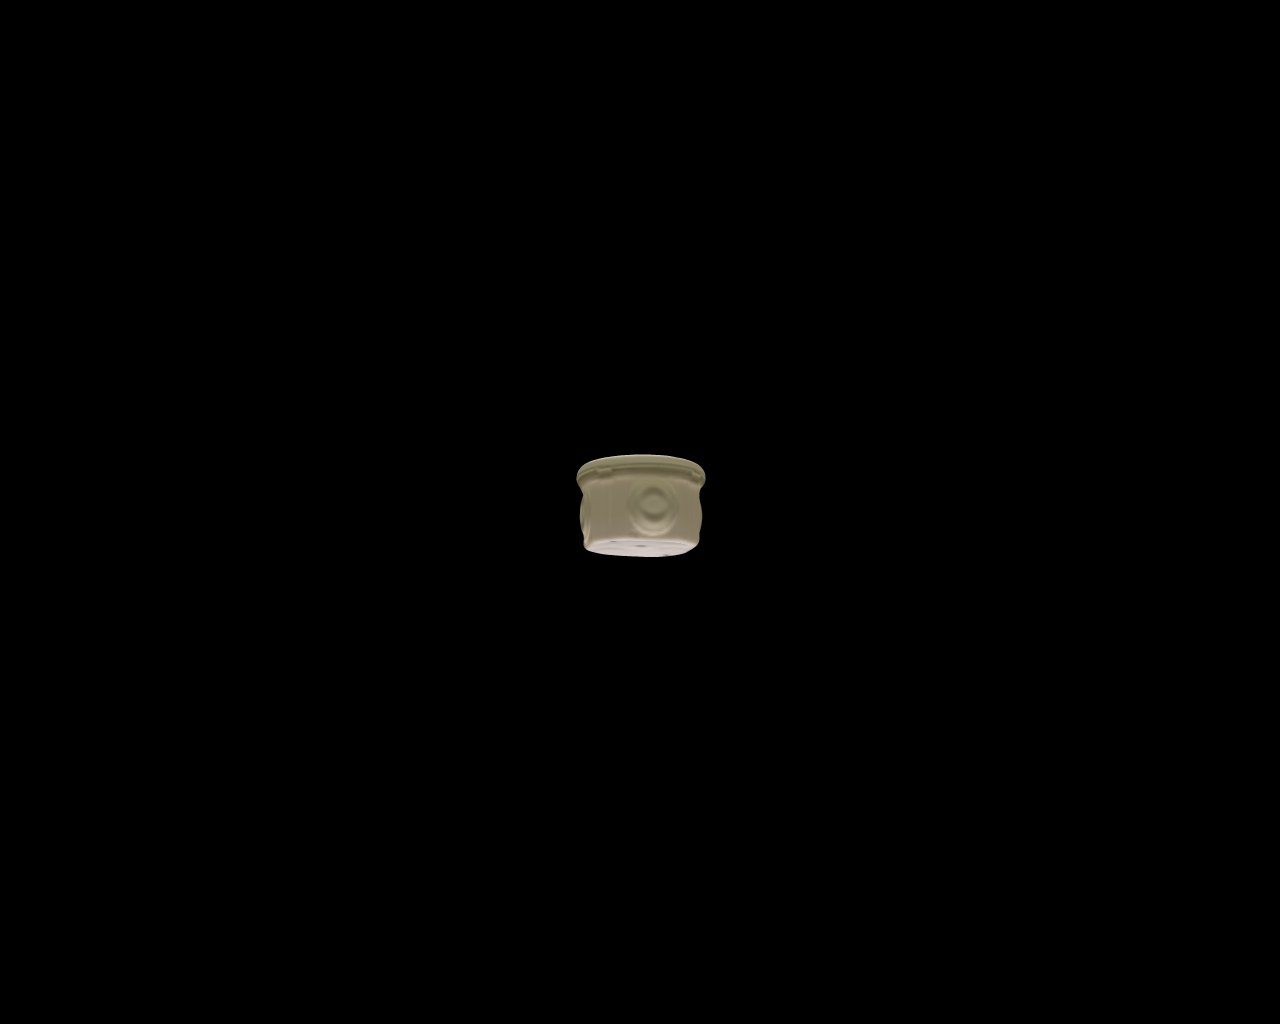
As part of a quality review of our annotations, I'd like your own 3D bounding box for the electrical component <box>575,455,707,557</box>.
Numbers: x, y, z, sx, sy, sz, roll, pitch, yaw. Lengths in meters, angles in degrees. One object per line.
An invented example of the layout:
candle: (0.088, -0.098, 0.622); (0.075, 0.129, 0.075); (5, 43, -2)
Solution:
electrical component: (0.001, -0.003, 0.650); (0.080, 0.051, 0.080); (0, -11, 0)
